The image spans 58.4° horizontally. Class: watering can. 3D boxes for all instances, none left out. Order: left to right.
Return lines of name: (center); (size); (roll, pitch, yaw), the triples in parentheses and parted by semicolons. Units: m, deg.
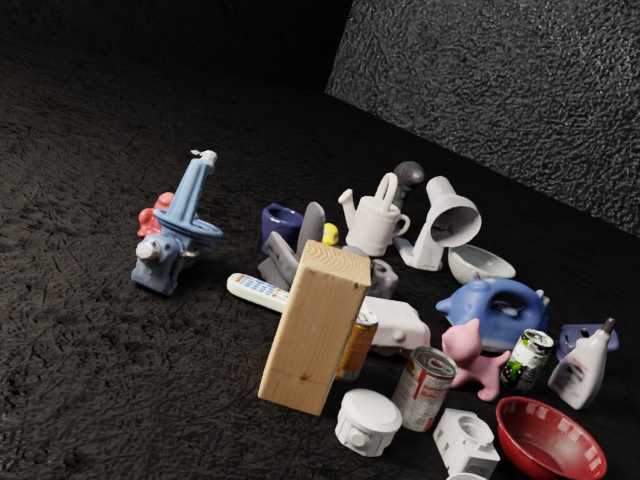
watering can: (0.131, -0.068, 1.356); (0.173, 0.194, 0.100); (7, 24, -29)

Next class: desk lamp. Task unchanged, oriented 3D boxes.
desk lamp: (0.276, -0.033, 1.368); (0.118, 0.213, 0.203); (12, 22, -18)

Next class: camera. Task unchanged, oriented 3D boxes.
camera: (0.064, 0.058, 1.122); (0.144, 0.101, 0.136); (7, 24, -29)

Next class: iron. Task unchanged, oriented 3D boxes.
iron: (0.369, 0.139, 1.127); (0.259, 0.141, 0.118); (11, 23, -21)

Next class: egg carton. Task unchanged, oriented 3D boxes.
egg carton: (0.111, 0.151, 0.978); (0.151, 0.069, 0.107); (11, 23, -21)

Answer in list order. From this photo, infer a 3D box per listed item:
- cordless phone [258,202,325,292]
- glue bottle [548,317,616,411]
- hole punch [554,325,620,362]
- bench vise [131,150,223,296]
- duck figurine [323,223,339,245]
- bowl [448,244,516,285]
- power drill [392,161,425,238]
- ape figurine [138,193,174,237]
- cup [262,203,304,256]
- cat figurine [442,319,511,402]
cordless phone: (-0.038, 0.005, 1.046); (0.094, 0.185, 0.147); (5, 25, -32)
glue bottle: (0.468, 0.208, 0.998); (0.037, 0.173, 0.078); (2, 27, -38)
hole punch: (0.541, 0.211, 1.167); (0.101, 0.091, 0.109); (22, 21, 7)
bench vise: (-0.215, -0.029, 0.930); (0.121, 0.220, 0.207); (15, 21, -10)
duck figurine: (0.011, 0.004, 1.227); (0.077, 0.086, 0.104); (15, 22, -11)
bowl: (0.377, 0.077, 1.378); (0.167, 0.075, 0.167); (17, 21, -6)
power drill: (0.218, -0.114, 1.524); (0.075, 0.208, 0.229); (17, 21, -5)
ape figurine: (-0.296, -0.047, 1.082); (0.077, 0.092, 0.076); (30, 24, 27)
cup: (-0.089, -0.017, 1.183); (0.092, 0.095, 0.117); (7, 24, -29)
cat figurine: (0.248, 0.188, 0.937); (0.128, 0.118, 0.067); (18, 21, -2)
